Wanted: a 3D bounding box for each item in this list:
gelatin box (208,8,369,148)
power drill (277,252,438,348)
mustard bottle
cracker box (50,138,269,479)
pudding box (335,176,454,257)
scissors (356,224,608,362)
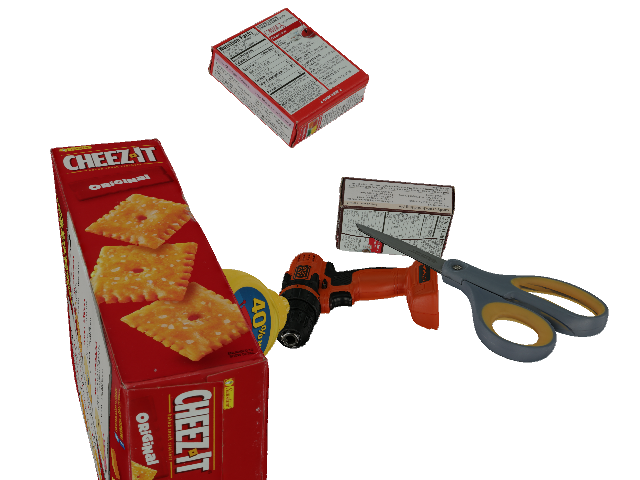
[{"bbox_3d":[-0.023,-0.116,0.749,0.073,0.089,0.030,-36,-22,-31],"label":"gelatin box"},{"bbox_3d":[0.043,0.068,1.238,0.188,0.057,0.184,0,27,6],"label":"power drill"},{"bbox_3d":[-0.085,0.074,0.853,0.058,0.096,0.191,13,17,30],"label":"mustard bottle"},{"bbox_3d":[-0.089,0.066,0.563,0.072,0.164,0.214,-8,34,-17],"label":"cracker box"},{"bbox_3d":[0.073,-0.022,1.062,0.113,0.039,0.090,3,-30,0],"label":"pudding box"},{"bbox_3d":[0.091,0.034,0.724,0.202,0.016,0.096,16,34,27],"label":"scissors"}]
